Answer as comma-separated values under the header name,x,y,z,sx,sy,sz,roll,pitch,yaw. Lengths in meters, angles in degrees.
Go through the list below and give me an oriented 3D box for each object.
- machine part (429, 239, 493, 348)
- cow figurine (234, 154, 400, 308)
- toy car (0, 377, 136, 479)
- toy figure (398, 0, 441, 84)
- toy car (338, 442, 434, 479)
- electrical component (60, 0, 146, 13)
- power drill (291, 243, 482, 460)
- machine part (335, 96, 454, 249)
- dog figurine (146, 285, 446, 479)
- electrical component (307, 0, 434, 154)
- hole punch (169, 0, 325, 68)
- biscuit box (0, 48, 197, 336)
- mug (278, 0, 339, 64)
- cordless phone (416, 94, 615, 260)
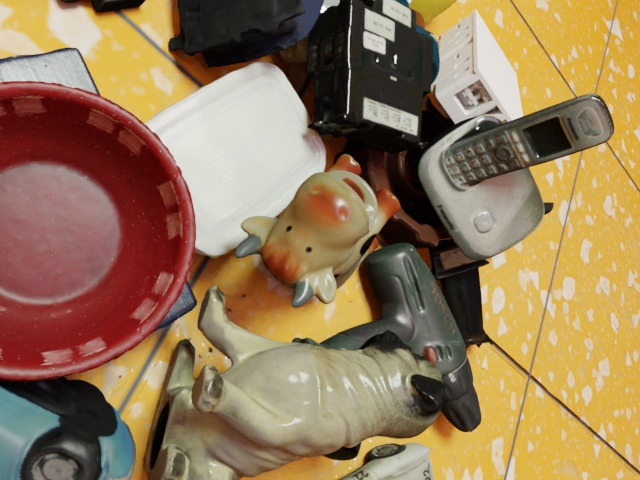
name,x,y,z,sx,sy,sz,roll,pitch,yaw
machine part,0.172,0.061,0.640,0.084,0.039,0.138,-19,99,-20
cow figurine,-0.001,-0.001,0.434,0.085,0.195,0.127,41,75,7
toy car,-0.196,0.122,0.309,0.161,0.109,0.103,35,81,-20
toy figure,0.089,-0.223,0.595,0.064,0.057,0.154,5,46,-15
toy car,0.035,0.253,0.501,0.202,0.056,0.073,-12,91,-39
electrical component,-0.170,-0.218,0.428,0.094,0.021,0.063,-31,103,-37
power drill,0.074,0.130,0.536,0.207,0.086,0.232,-22,96,-35
machine part,0.098,-0.077,0.600,0.179,0.056,0.179,7,78,-39
dog figurine,-0.019,0.137,0.405,0.190,0.172,0.121,20,41,-21
electrical component,0.047,-0.154,0.487,0.115,0.058,0.134,9,83,-42
hole punch,-0.055,-0.206,0.456,0.092,0.142,0.115,4,85,-59
biscuit box,-0.163,-0.024,0.381,0.063,0.059,0.202,-29,101,-37
mug,0.008,-0.204,0.539,0.107,0.081,0.109,-25,110,-29
cordless phone,0.202,-0.063,0.529,0.146,0.184,0.089,55,48,-19
